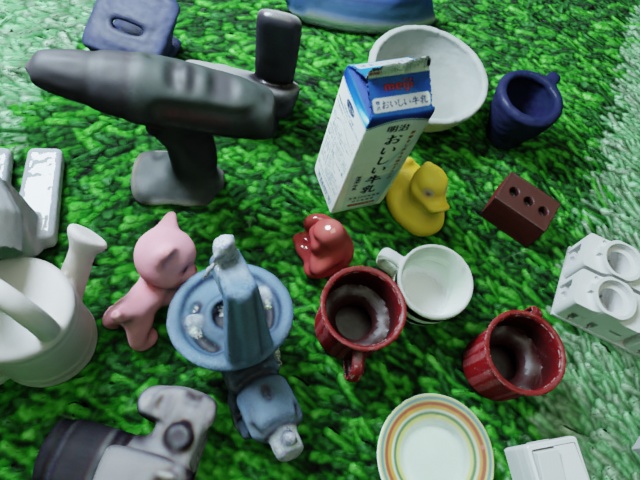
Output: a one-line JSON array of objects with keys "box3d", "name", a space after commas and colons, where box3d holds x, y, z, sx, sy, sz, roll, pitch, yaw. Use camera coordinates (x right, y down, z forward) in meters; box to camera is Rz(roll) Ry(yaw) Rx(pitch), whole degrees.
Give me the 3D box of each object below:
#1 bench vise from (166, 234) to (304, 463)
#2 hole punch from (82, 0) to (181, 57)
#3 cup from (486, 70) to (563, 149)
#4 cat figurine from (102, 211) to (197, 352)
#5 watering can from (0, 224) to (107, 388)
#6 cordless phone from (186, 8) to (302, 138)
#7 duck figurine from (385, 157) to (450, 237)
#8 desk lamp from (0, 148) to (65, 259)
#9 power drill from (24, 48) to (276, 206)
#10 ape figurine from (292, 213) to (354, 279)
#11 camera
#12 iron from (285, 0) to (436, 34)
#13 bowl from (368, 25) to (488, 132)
[{"box3d": [-0.058, 0.091, 0.534, 0.122, 0.219, 0.207, -40, 78, -24], "name": "bench vise"}, {"box3d": [-0.237, -0.263, 0.732, 0.108, 0.091, 0.101, 20, 64, -1], "name": "hole punch"}, {"box3d": [0.277, -0.178, 0.791, 0.091, 0.095, 0.118, 44, 66, 10], "name": "cup"}, {"box3d": [-0.172, 0.039, 0.592, 0.067, 0.117, 0.128, 32, 64, 5], "name": "cat figurine"}, {"box3d": [-0.269, 0.060, 0.521, 0.101, 0.194, 0.173, 15, 64, -3], "name": "watering can"}, {"box3d": [-0.092, -0.217, 0.687, 0.147, 0.185, 0.094, 9, 64, -7], "name": "cordless phone"}, {"box3d": [0.128, -0.066, 0.716, 0.078, 0.086, 0.104, -16, 70, -17], "name": "duck figurine"}, {"box3d": [-0.332, -0.052, 0.549, 0.118, 0.213, 0.203, -1, 66, -11], "name": "desk lamp"}, {"box3d": [-0.166, -0.116, 0.613, 0.230, 0.208, 0.075, 0, 66, -11], "name": "power drill"}, {"box3d": [0.006, 0.002, 0.658, 0.076, 0.092, 0.078, 19, 64, -2], "name": "ape figurine"}, {"box3d": [-0.180, 0.197, 0.528, 0.137, 0.101, 0.143, 18, 64, -2], "name": "camera"}, {"box3d": [0.063, -0.389, 0.819, 0.258, 0.141, 0.118, 7, 65, -7], "name": "iron"}, {"box3d": [0.140, -0.209, 0.790, 0.167, 0.074, 0.167, 4, 65, -9], "name": "bowl"}]
